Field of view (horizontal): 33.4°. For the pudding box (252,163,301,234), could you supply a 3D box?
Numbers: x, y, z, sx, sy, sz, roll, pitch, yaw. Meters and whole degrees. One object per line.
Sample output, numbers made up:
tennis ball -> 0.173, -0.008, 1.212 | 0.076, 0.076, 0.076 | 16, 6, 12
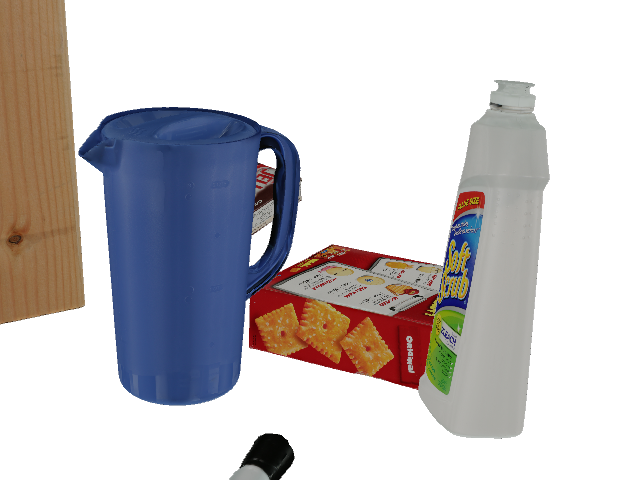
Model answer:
pudding box -> -0.090, -0.053, 1.307 | 0.090, 0.039, 0.113 | 20, 40, 29

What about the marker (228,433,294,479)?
marker -> -0.039, 0.111, 0.414 | 0.020, 0.020, 0.121 | 0, 22, 22

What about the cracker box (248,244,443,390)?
cracker box -> 0.064, 0.071, 1.000 | 0.214, 0.072, 0.163 | 12, 19, 26

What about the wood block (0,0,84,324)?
wood block -> -0.195, -0.063, 0.605 | 0.090, 0.206, 0.090 | -11, 27, -27

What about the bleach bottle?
bleach bottle -> 0.123, 0.010, 0.775 | 0.068, 0.251, 0.102 | 2, 14, -10

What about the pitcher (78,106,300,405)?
pitcher -> -0.110, 0.011, 0.916 | 0.149, 0.243, 0.144 | 9, 21, 17
